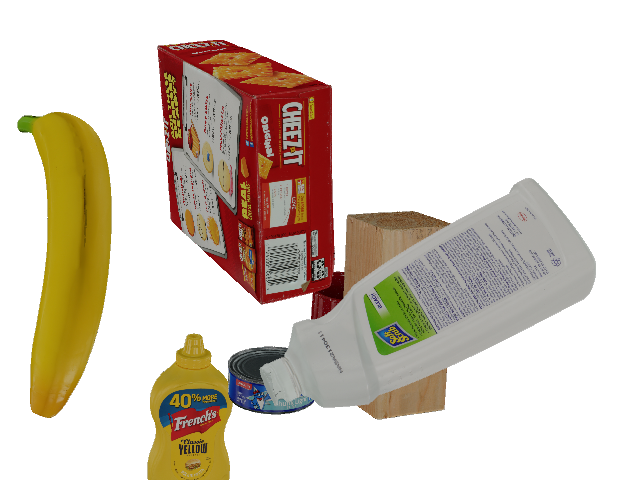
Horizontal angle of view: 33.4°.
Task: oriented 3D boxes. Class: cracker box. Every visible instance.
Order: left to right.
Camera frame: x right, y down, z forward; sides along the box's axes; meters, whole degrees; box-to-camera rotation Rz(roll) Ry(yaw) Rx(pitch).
[{"bbox_3d":[-0.063,-0.066,0.872,0.072,0.164,0.214,-11,23,-24],"label":"cracker box"}]

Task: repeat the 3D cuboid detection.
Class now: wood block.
[{"bbox_3d":[0.082,0.078,1.165,0.090,0.206,0.091,-4,14,-26],"label":"wood block"}]

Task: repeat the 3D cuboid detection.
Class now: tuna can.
[{"bbox_3d":[-0.045,0.131,1.005,0.086,0.034,0.086,3,16,-1],"label":"tuna can"}]

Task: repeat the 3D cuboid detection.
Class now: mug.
[{"bbox_3d":[0.039,0.101,1.447,0.117,0.081,0.093,18,27,30],"label":"mug"}]

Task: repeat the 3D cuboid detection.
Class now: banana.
[{"bbox_3d":[-0.147,0.000,0.620,0.037,0.198,0.070,10,-30,-34],"label":"banana"}]

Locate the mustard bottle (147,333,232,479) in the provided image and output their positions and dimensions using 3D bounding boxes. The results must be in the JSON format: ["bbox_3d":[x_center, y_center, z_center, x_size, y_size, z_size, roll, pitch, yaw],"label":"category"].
[{"bbox_3d":[-0.151,0.202,1.249,0.096,0.192,0.058,0,15,-15],"label":"mustard bottle"}]

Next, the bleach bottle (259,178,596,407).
[{"bbox_3d":[0.071,0.048,0.782,0.250,0.103,0.068,-24,-32,-12],"label":"bleach bottle"}]
